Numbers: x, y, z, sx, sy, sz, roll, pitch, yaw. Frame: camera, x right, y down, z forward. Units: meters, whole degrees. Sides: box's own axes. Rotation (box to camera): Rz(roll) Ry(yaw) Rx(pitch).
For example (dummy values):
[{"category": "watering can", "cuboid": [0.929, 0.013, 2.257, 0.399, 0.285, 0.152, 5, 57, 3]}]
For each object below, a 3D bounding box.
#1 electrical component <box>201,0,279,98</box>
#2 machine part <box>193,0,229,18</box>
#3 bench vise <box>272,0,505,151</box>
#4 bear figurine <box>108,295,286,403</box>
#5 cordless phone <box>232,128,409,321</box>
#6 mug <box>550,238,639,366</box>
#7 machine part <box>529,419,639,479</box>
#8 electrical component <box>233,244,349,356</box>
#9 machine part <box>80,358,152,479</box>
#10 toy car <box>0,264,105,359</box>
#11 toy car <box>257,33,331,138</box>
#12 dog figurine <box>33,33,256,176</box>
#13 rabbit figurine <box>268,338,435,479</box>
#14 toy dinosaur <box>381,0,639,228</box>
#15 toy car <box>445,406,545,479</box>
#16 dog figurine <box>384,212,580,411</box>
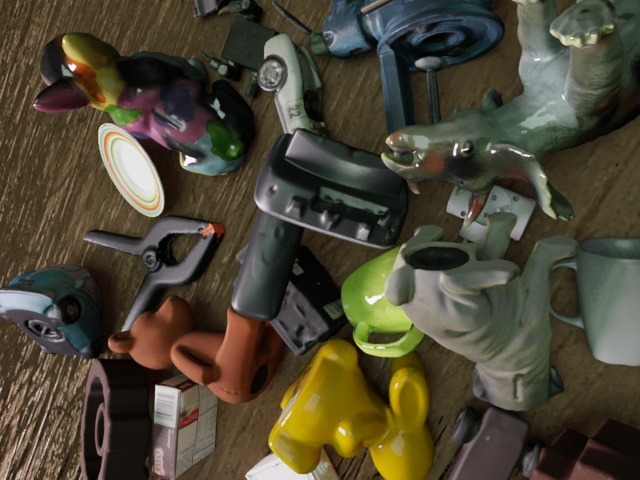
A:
[{"category": "electrical component", "cuboid": [-0.092, -0.232, 0.641, 0.078, 0.045, 0.102, 33, 104, 19]}, {"category": "machine part", "cuboid": [-0.099, -0.321, 0.645, 0.139, 0.039, 0.084, -8, 84, 24]}, {"category": "bench vise", "cuboid": [0.084, -0.178, 0.534, 0.224, 0.129, 0.240, -8, 84, 24]}, {"category": "bear figurine", "cuboid": [-0.143, 0.110, 0.644, 0.196, 0.120, 0.131, 21, 97, 25]}, {"category": "cordless phone", "cuboid": [0.000, -0.001, 0.513, 0.147, 0.089, 0.184, 18, 89, -7]}, {"category": "mug", "cuboid": [0.264, 0.058, 0.490, 0.110, 0.081, 0.107, -2, 101, 13]}, {"category": "machine part", "cuboid": [0.277, 0.270, 0.449, 0.201, 0.087, 0.201, 20, 119, 39]}, {"category": "electrical component", "cuboid": [-0.030, 0.054, 0.592, 0.058, 0.115, 0.134, -43, 76, 14]}, {"category": "machine part", "cuboid": [-0.264, 0.240, 0.689, 0.179, 0.056, 0.179, -12, 76, 56]}, {"category": "toy car", "cuboid": [-0.342, 0.087, 0.725, 0.109, 0.161, 0.103, 2, 50, 18]}, {"category": "toy car", "cuboid": [-0.016, -0.128, 0.599, 0.056, 0.073, 0.201, -19, 86, 23]}, {"category": "dog figurine", "cuboid": [-0.193, -0.152, 0.595, 0.192, 0.219, 0.108, 42, 110, 16]}, {"category": "rabbit figurine", "cuboid": [0.055, 0.189, 0.582, 0.173, 0.122, 0.162, 37, 97, 2]}, {"category": "toy dinosaur", "cuboid": [0.245, -0.159, 0.452, 0.405, 0.192, 0.131, -37, 48, -12]}, {"category": "toy car", "cuboid": [0.158, 0.259, 0.558, 0.089, 0.053, 0.202, 22, 105, 15]}, {"category": "dog figurine", "cuboid": [0.139, 0.088, 0.484, 0.172, 0.121, 0.190, -9, 112, -7]}]
